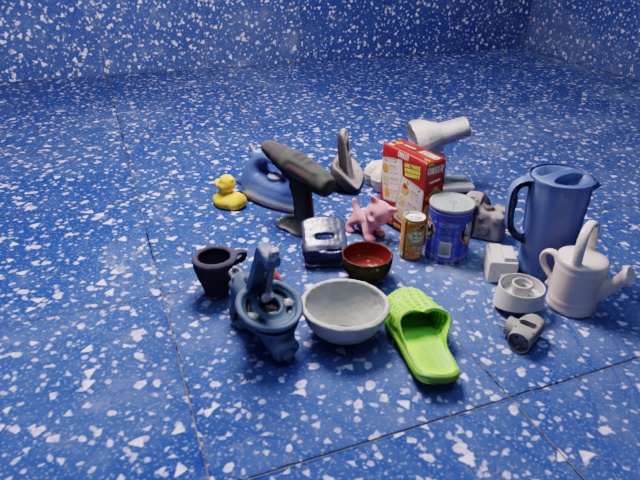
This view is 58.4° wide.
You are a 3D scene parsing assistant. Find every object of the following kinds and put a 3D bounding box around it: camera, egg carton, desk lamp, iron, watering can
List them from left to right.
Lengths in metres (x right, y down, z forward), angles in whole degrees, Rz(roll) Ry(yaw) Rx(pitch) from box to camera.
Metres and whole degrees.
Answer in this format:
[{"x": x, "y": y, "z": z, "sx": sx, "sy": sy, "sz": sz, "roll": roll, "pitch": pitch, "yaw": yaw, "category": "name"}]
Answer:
[{"x": -0.113, "y": -0.170, "z": 1.567, "sx": 0.257, "sy": 0.141, "sz": 0.119, "roll": 23, "pitch": 36, "yaw": 34, "category": "iron"}, {"x": 0.209, "y": -0.194, "z": 1.693, "sx": 0.150, "sy": 0.069, "sz": 0.107, "roll": -9, "pitch": 31, "yaw": -18, "category": "egg carton"}, {"x": 0.346, "y": -0.248, "z": 1.647, "sx": 0.203, "sy": 0.214, "sz": 0.117, "roll": -4, "pitch": 30, "yaw": -8, "category": "desk lamp"}, {"x": 0.409, "y": -0.075, "z": 1.458, "sx": 0.142, "sy": 0.101, "sz": 0.137, "roll": 14, "pitch": 32, "yaw": 22, "category": "camera"}, {"x": 0.528, "y": 0.052, "z": 1.140, "sx": 0.172, "sy": 0.194, "sz": 0.101, "roll": 12, "pitch": 31, "yaw": 18, "category": "watering can"}]

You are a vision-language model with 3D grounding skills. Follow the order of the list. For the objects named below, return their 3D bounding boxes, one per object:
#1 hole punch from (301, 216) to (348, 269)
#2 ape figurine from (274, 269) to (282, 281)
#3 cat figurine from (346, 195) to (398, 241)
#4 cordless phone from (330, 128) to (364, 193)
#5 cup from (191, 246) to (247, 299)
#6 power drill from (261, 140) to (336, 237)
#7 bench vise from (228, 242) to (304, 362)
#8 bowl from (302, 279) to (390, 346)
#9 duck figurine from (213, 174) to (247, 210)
[{"x": 0.012, "y": 0.005, "z": 1.312, "sx": 0.109, "sy": 0.091, "sz": 0.101, "roll": -3, "pitch": 30, "yaw": -7, "category": "hole punch"}, {"x": -0.115, "y": 0.075, "z": 1.182, "sx": 0.076, "sy": 0.092, "sz": 0.077, "roll": -1, "pitch": 29, "yaw": -4, "category": "ape figurine"}, {"x": 0.125, "y": -0.064, "z": 1.410, "sx": 0.127, "sy": 0.118, "sz": 0.067, "roll": 25, "pitch": 38, "yaw": 36, "category": "cat figurine"}, {"x": 0.079, "y": -0.243, "z": 1.657, "sx": 0.094, "sy": 0.185, "sz": 0.147, "roll": 5, "pitch": 30, "yaw": 7, "category": "cordless phone"}, {"x": -0.204, "y": 0.068, "z": 1.188, "sx": 0.118, "sy": 0.095, "sz": 0.091, "roll": -17, "pitch": 34, "yaw": -29, "category": "cup"}, {"x": -0.061, "y": -0.124, "z": 1.419, "sx": 0.228, "sy": 0.208, "sz": 0.076, "roll": 24, "pitch": 37, "yaw": 34, "category": "power drill"}, {"x": -0.118, "y": 0.089, "z": 1.026, "sx": 0.206, "sy": 0.220, "sz": 0.122, "roll": 21, "pitch": 35, "yaw": 32, "category": "bench vise"}, {"x": 0.046, "y": 0.146, "z": 1.078, "sx": 0.167, "sy": 0.075, "sz": 0.167, "roll": 1, "pitch": 29, "yaw": 0, "category": "bowl"}, {"x": -0.246, "y": -0.134, "z": 1.554, "sx": 0.104, "sy": 0.086, "sz": 0.078, "roll": 19, "pitch": 34, "yaw": 29, "category": "duck figurine"}]
